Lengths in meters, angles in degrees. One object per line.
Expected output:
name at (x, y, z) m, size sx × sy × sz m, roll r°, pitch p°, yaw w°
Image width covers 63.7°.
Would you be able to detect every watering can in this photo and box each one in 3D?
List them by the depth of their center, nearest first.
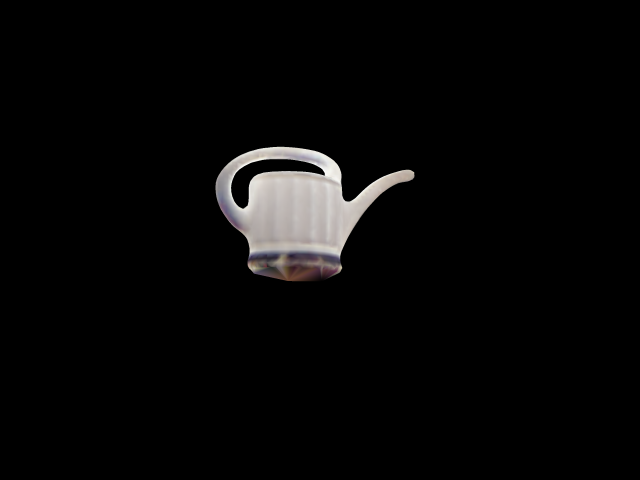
watering can at (0.003, -0.043, 0.850) m, size 0.348 × 0.227 × 0.103 m, roll 3°, pitch -14°, yaw -15°
